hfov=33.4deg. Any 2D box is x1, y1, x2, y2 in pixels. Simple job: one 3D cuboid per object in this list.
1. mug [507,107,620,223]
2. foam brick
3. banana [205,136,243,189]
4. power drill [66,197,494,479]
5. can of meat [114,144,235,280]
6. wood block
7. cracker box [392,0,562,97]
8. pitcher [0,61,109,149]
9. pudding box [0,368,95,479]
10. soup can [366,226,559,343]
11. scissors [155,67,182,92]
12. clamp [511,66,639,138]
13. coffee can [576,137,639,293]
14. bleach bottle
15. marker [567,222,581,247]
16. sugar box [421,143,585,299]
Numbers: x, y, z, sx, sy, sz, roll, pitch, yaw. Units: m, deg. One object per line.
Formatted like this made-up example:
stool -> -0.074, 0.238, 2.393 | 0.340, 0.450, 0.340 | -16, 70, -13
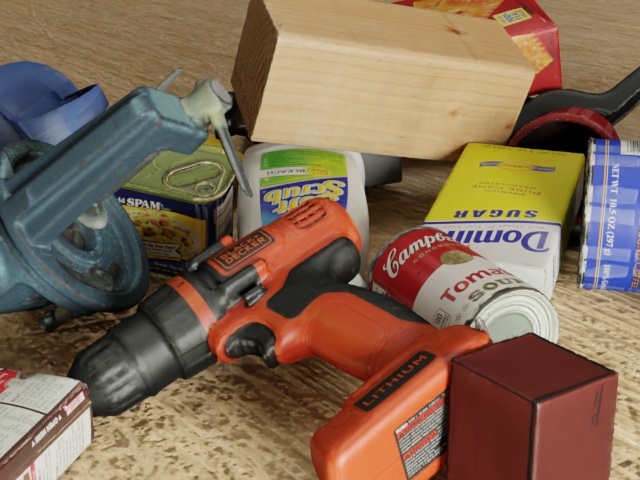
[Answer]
mug -> 0.207, -0.054, 0.851 | 0.117, 0.093, 0.081 | 34, 23, 8
foam brick -> 0.092, 0.089, 0.468 | 0.052, 0.078, 0.051 | -13, 23, -34
banana -> -0.103, -0.077, 0.943 | 0.069, 0.037, 0.198 | 33, 0, -26
power drill -> -0.018, 0.060, 0.535 | 0.184, 0.057, 0.188 | -35, 41, -20
can of meat -> -0.108, -0.021, 0.730 | 0.102, 0.084, 0.057 | 13, 42, 9
wood block -> 0.046, -0.126, 0.822 | 0.205, 0.090, 0.091 | 4, 36, -20
cracker box -> 0.105, -0.181, 1.018 | 0.213, 0.072, 0.164 | -10, 29, 2
pitcher -> -0.248, -0.076, 0.841 | 0.149, 0.145, 0.243 | 17, 17, -5
pudding box -> -0.179, 0.095, 0.512 | 0.114, 0.039, 0.090 | 4, 21, 16
soup can -> 0.080, 0.040, 0.613 | 0.068, 0.068, 0.102 | -10, 24, -24
scissors -> -0.165, -0.057, 0.726 | 0.016, 0.201, 0.096 | 30, -9, 20
clamp -> 0.244, -0.083, 0.912 | 0.210, 0.164, 0.036 | -14, -23, 16
coffee can -> 0.244, -0.012, 0.700 | 0.140, 0.103, 0.102 | 5, 21, 13
bleach bottle -> -0.005, 0.001, 0.730 | 0.102, 0.068, 0.251 | 0, 24, -6
marker -> 0.238, 0.000, 0.785 | 0.121, 0.020, 0.020 | 5, 21, 13
sugar box -> 0.127, -0.012, 0.747 | 0.093, 0.048, 0.176 | 7, 29, 18
